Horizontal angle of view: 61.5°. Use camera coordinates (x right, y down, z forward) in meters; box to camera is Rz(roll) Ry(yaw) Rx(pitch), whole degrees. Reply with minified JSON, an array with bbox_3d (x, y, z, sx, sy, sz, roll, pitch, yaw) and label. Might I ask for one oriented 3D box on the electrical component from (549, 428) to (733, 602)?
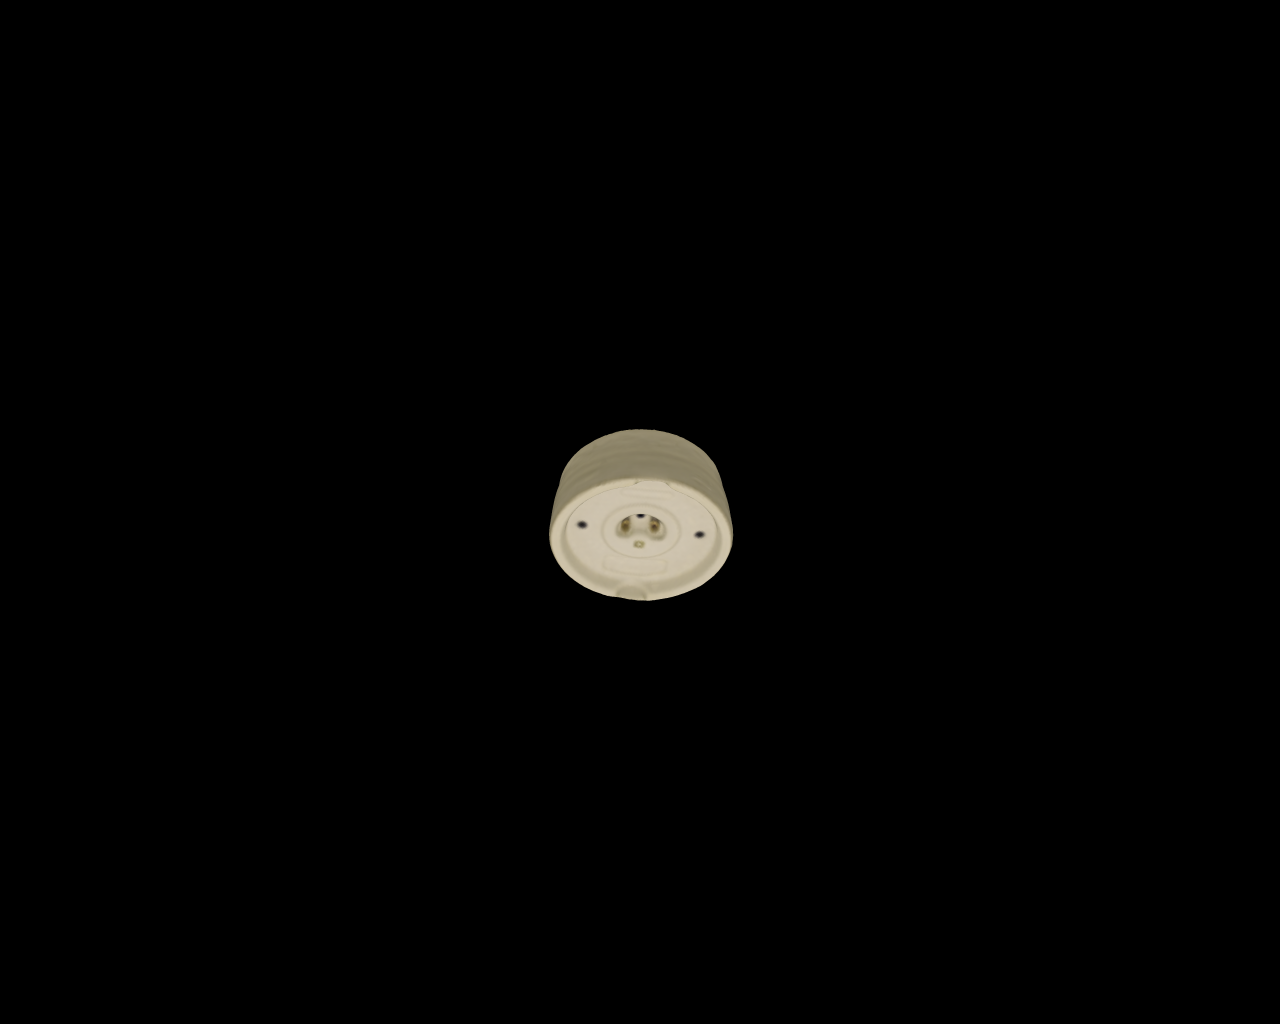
[{"bbox_3d":[0.001,-0.003,0.650,0.108,0.060,0.108,0,-44,0],"label":"electrical component"}]
